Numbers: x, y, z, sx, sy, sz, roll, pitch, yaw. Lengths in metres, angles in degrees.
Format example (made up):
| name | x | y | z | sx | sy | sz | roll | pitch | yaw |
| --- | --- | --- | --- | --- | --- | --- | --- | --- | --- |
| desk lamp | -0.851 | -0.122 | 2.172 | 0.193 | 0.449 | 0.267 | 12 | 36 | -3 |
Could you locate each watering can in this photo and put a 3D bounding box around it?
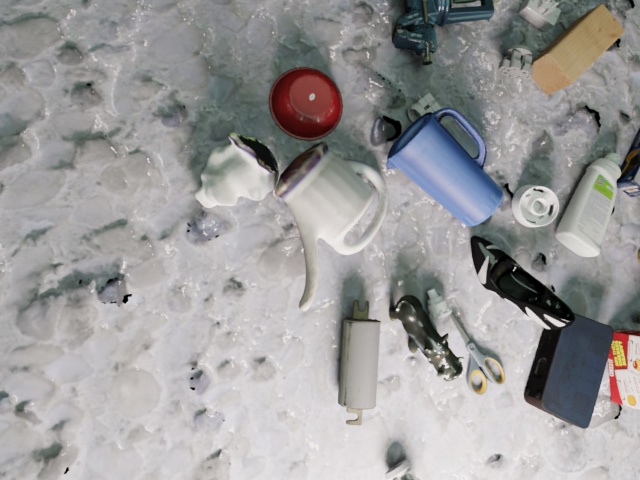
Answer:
| name | x | y | z | sx | sy | sz | roll | pitch | yaw |
| --- | --- | --- | --- | --- | --- | --- | --- | --- | --- |
| watering can | 0.003 | -0.051 | 1.011 | 0.223 | 0.102 | 0.354 | 43 | 59 | -7 |

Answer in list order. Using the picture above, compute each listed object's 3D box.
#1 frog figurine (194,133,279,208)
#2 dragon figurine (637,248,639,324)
| name | x | y | z | sx | sy | sz | roll | pitch | yaw |
| --- | --- | --- | --- | --- | --- | --- | --- | --- | --- |
| frog figurine | -0.164 | -0.122 | 1.013 | 0.136 | 0.125 | 0.157 | 35 | 115 | -16 |
| dragon figurine | 0.888 | 0.129 | 1.221 | 0.408 | 0.121 | 0.246 | 24 | 71 | -19 |
